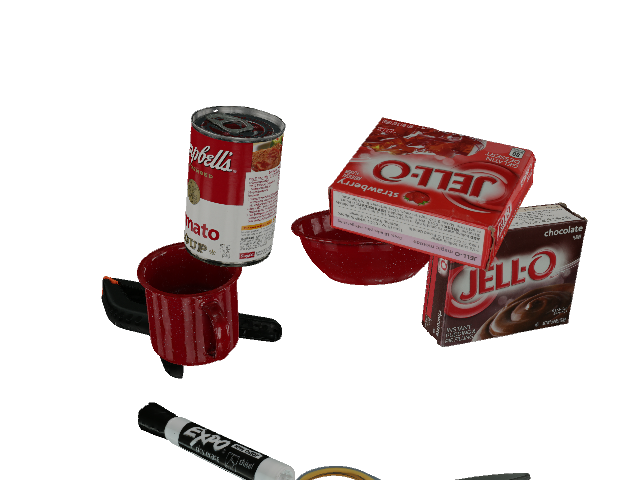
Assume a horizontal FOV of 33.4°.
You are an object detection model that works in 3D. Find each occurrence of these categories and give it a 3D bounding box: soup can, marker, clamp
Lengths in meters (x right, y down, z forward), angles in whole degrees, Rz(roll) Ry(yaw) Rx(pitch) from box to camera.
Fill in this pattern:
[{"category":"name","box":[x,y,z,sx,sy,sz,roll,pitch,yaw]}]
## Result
[{"category":"soup can","box":[-0.064,-0.040,0.784,0.068,0.102,0.068,6,26,-3]},{"category":"marker","box":[-0.066,0.123,0.638,0.121,0.020,0.020,16,10,38]},{"category":"clamp","box":[-0.169,0.087,1.151,0.210,0.036,0.164,19,21,27]}]

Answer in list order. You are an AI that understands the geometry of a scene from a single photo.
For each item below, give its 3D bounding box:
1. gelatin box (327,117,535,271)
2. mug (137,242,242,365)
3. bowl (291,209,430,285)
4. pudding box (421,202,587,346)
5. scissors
[{"category":"gelatin box","box":[0.058,-0.027,0.556,0.089,0.030,0.073,15,42,20]},{"category":"mug","box":[-0.109,0.064,0.954,0.093,0.081,0.117,-18,35,-26]},{"category":"bowl","box":[0.052,0.007,1.085,0.162,0.055,0.162,-3,14,1]},{"category":"pudding box","box":[0.134,0.024,0.783,0.113,0.090,0.039,-9,31,-22]},{"category":"scissors","box":[0.077,0.221,0.856,0.201,0.016,0.096,5,44,-5]}]
